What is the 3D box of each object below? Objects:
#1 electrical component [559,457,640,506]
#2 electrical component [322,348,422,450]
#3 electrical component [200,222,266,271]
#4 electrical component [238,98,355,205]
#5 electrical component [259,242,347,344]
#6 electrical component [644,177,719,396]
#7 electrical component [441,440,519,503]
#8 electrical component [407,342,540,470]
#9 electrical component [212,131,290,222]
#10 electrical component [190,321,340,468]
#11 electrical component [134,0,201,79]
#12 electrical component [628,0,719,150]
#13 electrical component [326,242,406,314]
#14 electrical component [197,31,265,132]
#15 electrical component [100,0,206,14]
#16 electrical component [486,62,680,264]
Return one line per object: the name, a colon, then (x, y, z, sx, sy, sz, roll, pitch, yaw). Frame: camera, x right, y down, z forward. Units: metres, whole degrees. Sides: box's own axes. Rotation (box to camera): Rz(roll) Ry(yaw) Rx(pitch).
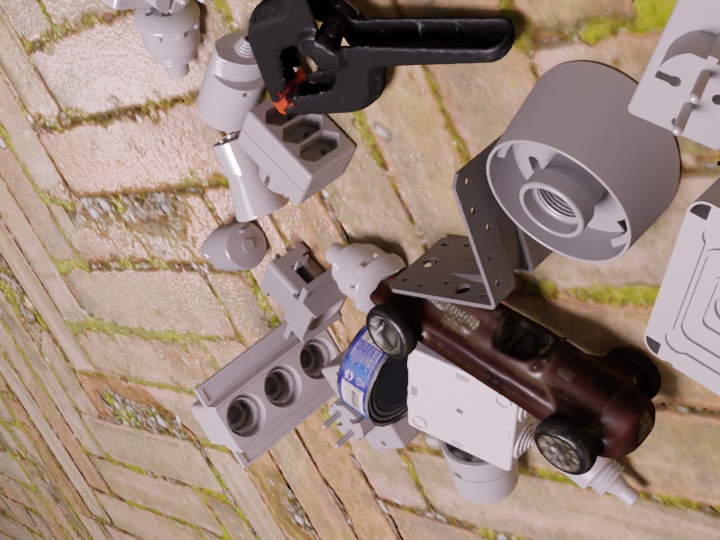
electrical component: (0.161, 0.135, 0.725, 0.061, 0.035, 0.035, 40, 146, 14)
electrical component: (0.001, 0.112, 0.867, 0.083, 0.076, 0.047, 57, 148, -8)
electrical component: (-0.112, -0.019, 0.916, 0.078, 0.040, 0.040, -4, 118, 54)
electrical component: (-0.051, -0.079, 0.770, 0.065, 0.047, 0.076, 46, 148, 9)
electrical component: (-0.045, 0.016, 0.865, 0.063, 0.042, 0.081, 47, 148, 15)
electrical component: (0.197, 0.007, 0.530, 0.078, 0.057, 0.113, 34, 144, 27)
electrical component: (0.091, 0.140, 0.802, 0.055, 0.055, 0.047, 23, 142, 38)
electrical component: (0.080, 0.084, 0.750, 0.100, 0.048, 0.099, 23, 139, 24)
electrical component: (-0.087, -0.075, 0.828, 0.044, 0.044, 0.065, -1, 116, 52)
electrical component: (-0.079, 0.098, 0.912, 0.063, 0.121, 0.078, -10, 114, 58)
electrical component: (-0.139, -0.171, 0.798, 0.048, 0.048, 0.062, 36, 151, 25)
electrical component: (0.151, -0.088, 0.468, 0.047, 0.075, 0.083, 26, 143, 10)
electrical component: (0.000, 0.000, 0.789, 0.062, 0.048, 0.048, 35, 145, 41)
electrical component: (-0.087, -0.139, 0.762, 0.043, 0.043, 0.081, 47, 148, 9)
electrical component: (-0.139, -0.200, 0.735, 0.077, 0.066, 0.047, 36, 123, 23)
electrical component: (0.120, -0.054, 0.585, 0.099, 0.064, 0.099, 34, 157, 17)
